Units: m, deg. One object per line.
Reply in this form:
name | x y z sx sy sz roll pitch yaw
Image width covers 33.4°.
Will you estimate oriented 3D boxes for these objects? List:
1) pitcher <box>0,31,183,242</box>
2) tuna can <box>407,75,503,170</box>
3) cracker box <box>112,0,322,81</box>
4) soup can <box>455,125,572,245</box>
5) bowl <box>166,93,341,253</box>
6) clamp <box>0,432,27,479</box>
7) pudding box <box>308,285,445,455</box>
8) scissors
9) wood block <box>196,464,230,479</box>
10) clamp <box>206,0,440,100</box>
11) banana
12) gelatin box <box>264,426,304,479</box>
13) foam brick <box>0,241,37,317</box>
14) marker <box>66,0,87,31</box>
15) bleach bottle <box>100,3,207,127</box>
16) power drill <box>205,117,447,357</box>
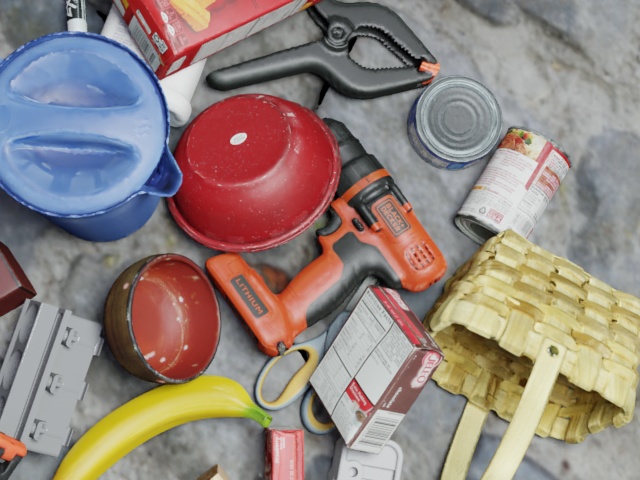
pitcher | -0.193 -0.072 0.852 0.145 0.243 0.149 -16 84 -9
tuna can | 0.127 -0.110 1.001 0.086 0.034 0.086 1 83 -7
cracker box | -0.085 -0.260 0.920 0.213 0.072 0.164 -31 92 -22
soup can | 0.177 -0.044 0.981 0.068 0.068 0.102 33 80 -2
bowl | -0.065 -0.072 0.930 0.162 0.055 0.162 -5 61 9
clamp | -0.305 0.196 0.858 0.171 0.039 0.120 -39 48 12
pudding box | 0.045 0.108 0.896 0.039 0.090 0.114 18 114 -35
scissors | 0.030 0.095 0.972 0.201 0.016 0.096 -40 90 -10
wood block | -0.060 0.301 0.897 0.090 0.091 0.206 -37 88 -9
clamp | 0.011 -0.198 0.998 0.210 0.036 0.164 12 79 -5
banana | -0.144 0.161 0.922 0.197 0.070 0.037 -21 130 -3
gelatin box | -0.032 0.198 0.914 0.030 0.089 0.073 1 83 -7
foam brick | -0.283 0.035 0.912 0.051 0.078 0.053 -32 85 -9
marker | -0.222 -0.215 0.972 0.020 0.020 0.121 -5 75 -7
bleach bottle | -0.122 -0.237 0.975 0.102 0.068 0.251 22 78 -5
power drill | -0.006 0.001 0.954 0.187 0.057 0.184 -33 77 -9
